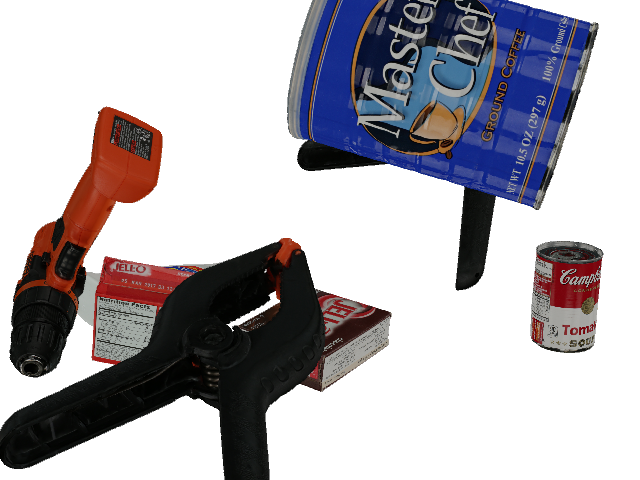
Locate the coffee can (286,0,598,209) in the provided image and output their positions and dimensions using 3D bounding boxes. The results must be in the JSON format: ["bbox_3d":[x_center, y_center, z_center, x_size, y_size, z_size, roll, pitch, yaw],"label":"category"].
[{"bbox_3d":[0.064,-0.085,0.573,0.140,0.103,0.102,18,3,9],"label":"coffee can"}]

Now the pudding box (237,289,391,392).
[{"bbox_3d":[-0.004,0.083,0.925,0.090,0.039,0.113,15,26,30],"label":"pudding box"}]

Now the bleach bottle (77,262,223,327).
[{"bbox_3d":[-0.200,0.067,1.453,0.250,0.068,0.103,-11,26,-44],"label":"bleach bottle"}]

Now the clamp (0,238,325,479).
[{"bbox_3d":[-0.041,0.062,0.467,0.120,0.039,0.171,27,48,21],"label":"clamp"}]

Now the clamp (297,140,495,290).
[{"bbox_3d":[0.112,-0.061,0.767,0.209,0.165,0.036,-31,-31,-21],"label":"clamp"}]

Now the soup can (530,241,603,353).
[{"bbox_3d":[0.257,0.059,1.118,0.068,0.102,0.068,1,17,0],"label":"soup can"}]

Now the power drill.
[{"bbox_3d":[-0.196,-0.002,0.868,0.057,0.188,0.184,25,28,-22],"label":"power drill"}]

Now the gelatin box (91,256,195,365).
[{"bbox_3d":[-0.104,0.050,0.672,0.073,0.030,0.089,10,-37,-6],"label":"gelatin box"}]
